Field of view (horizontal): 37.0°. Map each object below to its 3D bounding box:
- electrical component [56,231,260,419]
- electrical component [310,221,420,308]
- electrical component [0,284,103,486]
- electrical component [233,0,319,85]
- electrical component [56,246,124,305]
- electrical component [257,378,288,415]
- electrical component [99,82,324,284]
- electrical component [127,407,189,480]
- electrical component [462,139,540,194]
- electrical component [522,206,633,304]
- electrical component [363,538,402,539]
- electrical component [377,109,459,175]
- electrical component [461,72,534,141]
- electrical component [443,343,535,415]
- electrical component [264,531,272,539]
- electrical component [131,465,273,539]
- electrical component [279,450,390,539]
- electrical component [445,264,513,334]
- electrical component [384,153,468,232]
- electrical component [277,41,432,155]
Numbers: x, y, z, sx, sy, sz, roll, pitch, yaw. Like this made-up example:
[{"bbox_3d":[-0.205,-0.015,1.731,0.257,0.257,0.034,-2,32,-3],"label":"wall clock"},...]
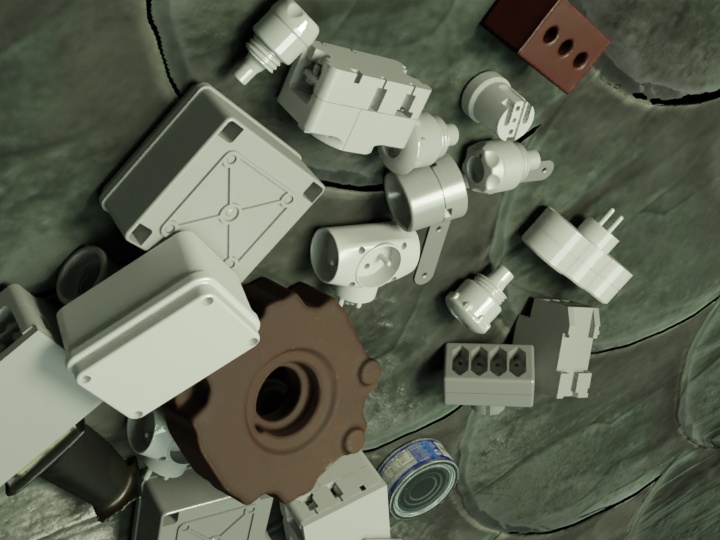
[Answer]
[{"bbox_3d":[-0.132,0.038,0.710,0.113,0.057,0.078,-32,141,6],"label":"electrical component"},{"bbox_3d":[0.000,0.000,0.861,0.077,0.044,0.079,-7,128,-33],"label":"electrical component"},{"bbox_3d":[-0.259,0.090,0.734,0.150,0.061,0.089,-40,139,-1],"label":"electrical component"},{"bbox_3d":[-0.058,-0.146,0.699,0.061,0.035,0.035,-44,139,8],"label":"electrical component"},{"bbox_3d":[-0.174,0.015,0.744,0.045,0.045,0.055,-45,139,5],"label":"electrical component"},{"bbox_3d":[-0.069,0.119,0.919,0.040,0.040,0.046,-42,145,2],"label":"electrical component"},{"bbox_3d":[-0.099,-0.053,0.732,0.108,0.056,0.109,-47,139,8],"label":"electrical component"},{"bbox_3d":[-0.151,0.141,0.871,0.077,0.044,0.079,9,120,-41],"label":"electrical component"},{"bbox_3d":[0.118,-0.086,0.876,0.062,0.043,0.043,-13,132,-31],"label":"electrical component"},{"bbox_3d":[0.213,-0.025,0.992,0.073,0.052,0.138,-50,138,11],"label":"electrical component"},{"bbox_3d":[0.016,0.308,1.041,0.056,0.050,0.089,13,116,-42],"label":"electrical component"},{"bbox_3d":[0.047,-0.099,0.811,0.062,0.048,0.048,-13,133,-37],"label":"electrical component"},{"bbox_3d":[0.107,-0.125,0.830,0.040,0.046,0.040,-20,135,-22],"label":"electrical component"},{"bbox_3d":[0.122,0.112,1.019,0.083,0.047,0.075,1,133,7],"label":"electrical component"},{"bbox_3d":[-0.097,0.273,1.013,0.043,0.062,0.043,-21,136,-22],"label":"electrical component"},{"bbox_3d":[-0.139,0.217,0.939,0.109,0.056,0.108,-9,130,-31],"label":"electrical component"},{"bbox_3d":[-0.024,0.251,1.049,0.089,0.061,0.150,-23,136,-19],"label":"electrical component"},{"bbox_3d":[0.111,0.023,0.966,0.062,0.048,0.048,-46,139,-4],"label":"electrical component"},{"bbox_3d":[0.050,-0.060,0.840,0.047,0.055,0.055,-21,135,-16],"label":"electrical component"},{"bbox_3d":[-0.005,-0.118,0.750,0.089,0.050,0.055,4,122,-39],"label":"electrical component"}]
